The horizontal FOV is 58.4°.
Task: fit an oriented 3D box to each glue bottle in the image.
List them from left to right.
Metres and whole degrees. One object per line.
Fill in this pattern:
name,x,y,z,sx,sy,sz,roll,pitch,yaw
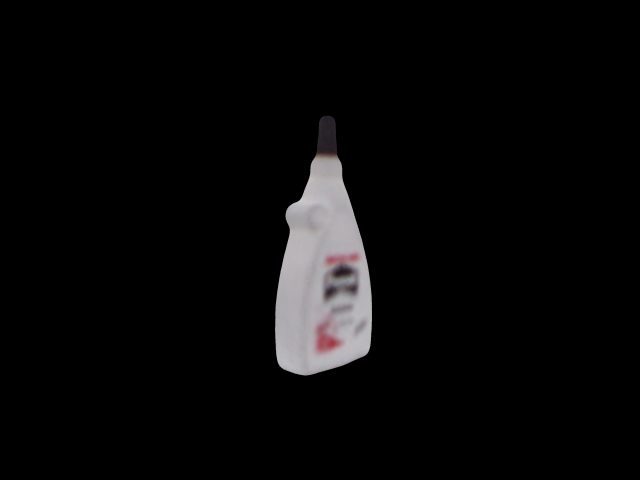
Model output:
glue bottle,0.004,0.001,0.400,0.037,0.173,0.078,5,8,40
